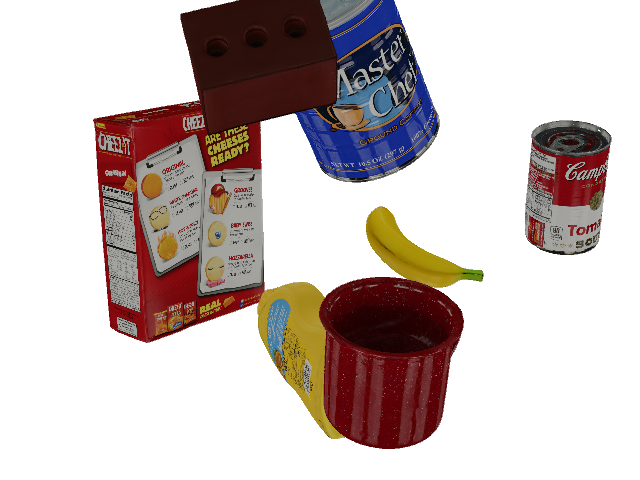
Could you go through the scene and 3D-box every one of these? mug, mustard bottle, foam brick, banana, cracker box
[{"bbox_3d":[0.052,0.078,0.712,0.093,0.081,0.117,28,38,37],"label":"mug"},{"bbox_3d":[-0.012,0.092,0.975,0.058,0.096,0.192,-10,26,-23],"label":"mustard bottle"},{"bbox_3d":[-0.034,-0.101,0.596,0.078,0.053,0.051,-15,-21,-4],"label":"foam brick"},{"bbox_3d":[0.094,0.009,1.183,0.069,0.037,0.198,2,23,-33],"label":"banana"},{"bbox_3d":[-0.136,-0.025,1.060,0.072,0.214,0.163,13,21,41],"label":"cracker box"}]

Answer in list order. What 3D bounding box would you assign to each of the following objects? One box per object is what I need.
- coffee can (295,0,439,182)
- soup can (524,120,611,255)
[{"bbox_3d":[0.020,-0.129,0.799,0.103,0.102,0.140,0,-44,30],"label":"coffee can"},{"bbox_3d":[0.218,-0.047,0.950,0.068,0.102,0.068,-2,30,1],"label":"soup can"}]
